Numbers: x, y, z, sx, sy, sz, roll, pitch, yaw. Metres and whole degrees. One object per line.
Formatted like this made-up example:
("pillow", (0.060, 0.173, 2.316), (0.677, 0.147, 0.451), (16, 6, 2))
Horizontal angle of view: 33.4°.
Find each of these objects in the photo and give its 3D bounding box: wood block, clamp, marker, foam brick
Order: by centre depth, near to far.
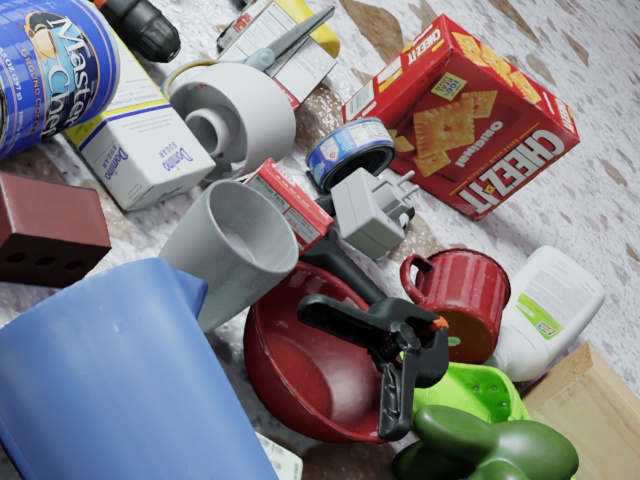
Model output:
("foam brick", (-0.185, -0.005, 0.697), (0.078, 0.053, 0.051), (10, 47, -46))
("clamp", (0.048, 0.076, 0.814), (0.120, 0.039, 0.171), (56, 24, 2))
("clamp", (-0.006, 0.001, 0.946), (0.209, 0.036, 0.164), (17, 42, -49))
("wood block", (0.293, 0.211, 1.026), (0.206, 0.090, 0.090), (49, 13, -1))
("marker", (0.075, -0.010, 1.086), (0.020, 0.020, 0.121), (47, 29, -3))

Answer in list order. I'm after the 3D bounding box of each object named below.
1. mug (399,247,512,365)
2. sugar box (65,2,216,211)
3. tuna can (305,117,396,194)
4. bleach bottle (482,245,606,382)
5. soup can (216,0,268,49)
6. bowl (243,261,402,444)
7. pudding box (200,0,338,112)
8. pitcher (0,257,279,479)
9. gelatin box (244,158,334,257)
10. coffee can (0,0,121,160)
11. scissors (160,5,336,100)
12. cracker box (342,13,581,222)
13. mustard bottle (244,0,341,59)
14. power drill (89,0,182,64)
("mug", (0.120, 0.060, 0.993), (0.117, 0.093, 0.081), (42, 35, -15))
("sugar box", (-0.169, -0.109, 0.851), (0.176, 0.048, 0.093), (55, 30, 5))
("tuna can", (0.031, -0.081, 1.043), (0.085, 0.086, 0.034), (-1, 57, -54))
("bleach bottle", (0.216, 0.083, 1.120), (0.103, 0.068, 0.250), (38, 31, 17))
("soup can", (-0.047, -0.190, 1.085), (0.102, 0.069, 0.068), (44, 30, -7))
("bowl", (-0.005, 0.096, 0.815), (0.162, 0.055, 0.162), (33, 33, -25))
("pudding box", (-0.051, -0.160, 1.018), (0.090, 0.039, 0.113), (43, 66, -9))
("pitcher", (-0.094, 0.146, 0.584), (0.243, 0.149, 0.144), (58, 15, 11))
("gelatin box", (-0.045, -0.011, 0.854), (0.073, 0.089, 0.030), (44, 31, -7))
("coffee can", (-0.216, -0.112, 0.730), (0.103, 0.103, 0.140), (48, 29, -1))
("scissors", (-0.050, -0.146, 0.983), (0.201, 0.016, 0.096), (-23, 90, -25))
("cracker box", (0.157, -0.128, 1.188), (0.213, 0.164, 0.072), (29, 37, -30))
("mustard bottle", (-0.057, -0.270, 1.172), (0.192, 0.058, 0.096), (52, 10, 8))
("power drill", (-0.179, -0.257, 0.997), (0.184, 0.057, 0.187), (43, 30, -10))
